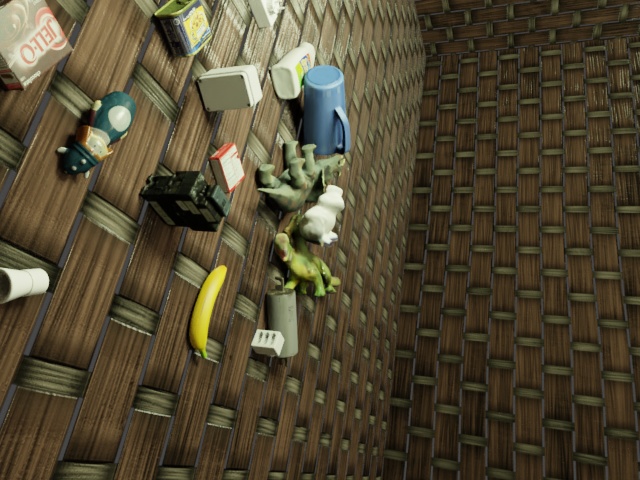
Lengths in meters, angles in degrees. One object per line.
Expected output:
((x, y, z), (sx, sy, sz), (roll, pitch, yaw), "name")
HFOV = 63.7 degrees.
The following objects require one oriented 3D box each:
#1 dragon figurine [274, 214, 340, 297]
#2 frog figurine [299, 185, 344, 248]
((-0.032, 0.043, 1.500), (0.122, 0.243, 0.411), (-8, -1, 20), "dragon figurine")
((0.004, -0.071, 1.415), (0.123, 0.158, 0.138), (8, 12, 32), "frog figurine")
